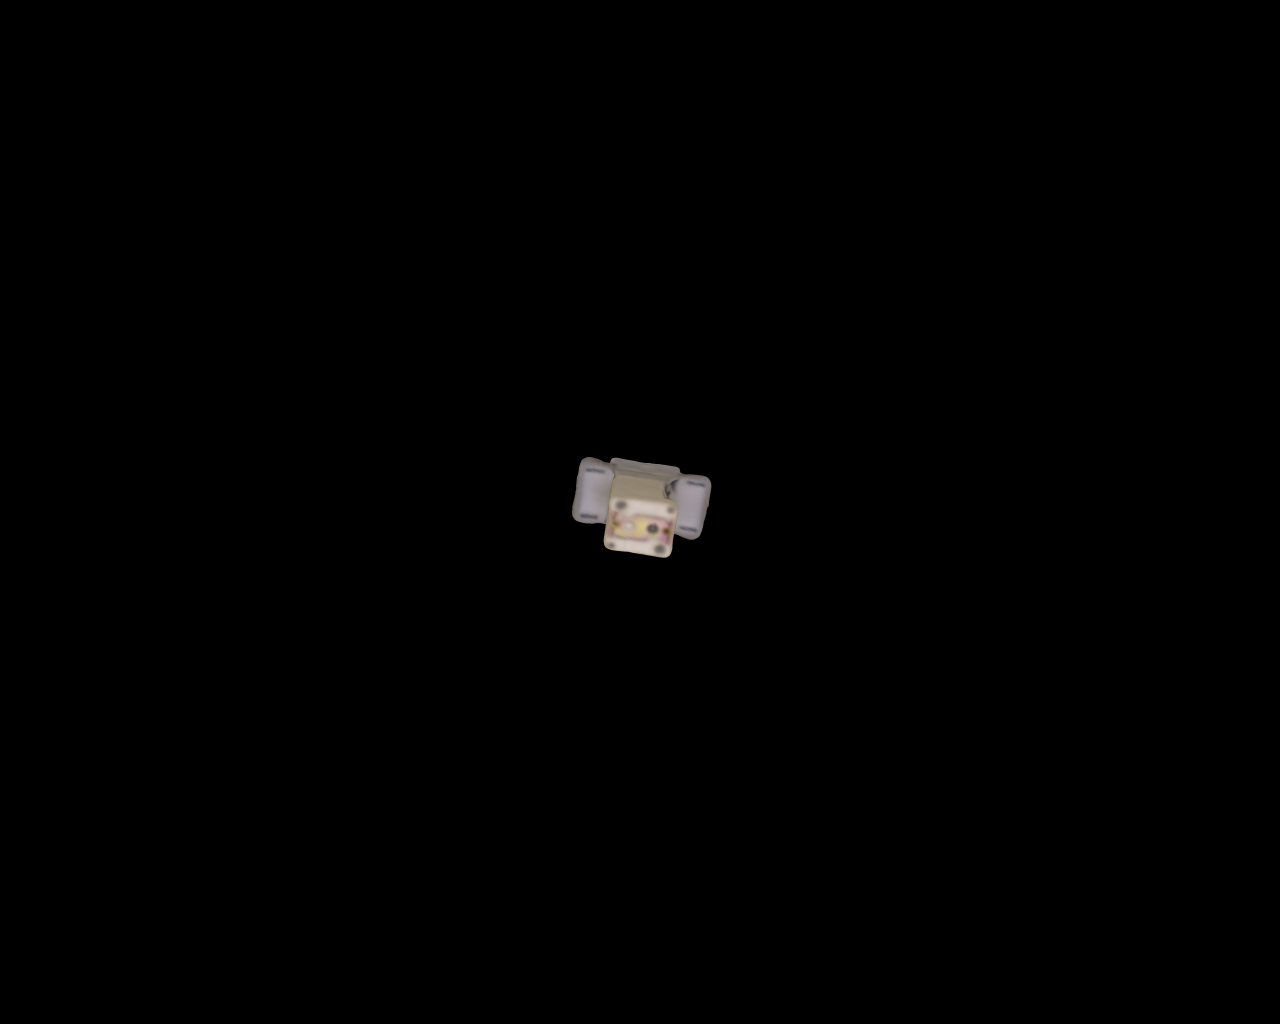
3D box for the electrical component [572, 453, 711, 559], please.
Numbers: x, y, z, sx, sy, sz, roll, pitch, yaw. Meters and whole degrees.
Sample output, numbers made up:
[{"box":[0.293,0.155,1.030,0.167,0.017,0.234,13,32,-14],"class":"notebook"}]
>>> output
[{"box":[0.001,-0.003,0.650,0.081,0.042,0.064,8,24,-3],"class":"electrical component"}]
